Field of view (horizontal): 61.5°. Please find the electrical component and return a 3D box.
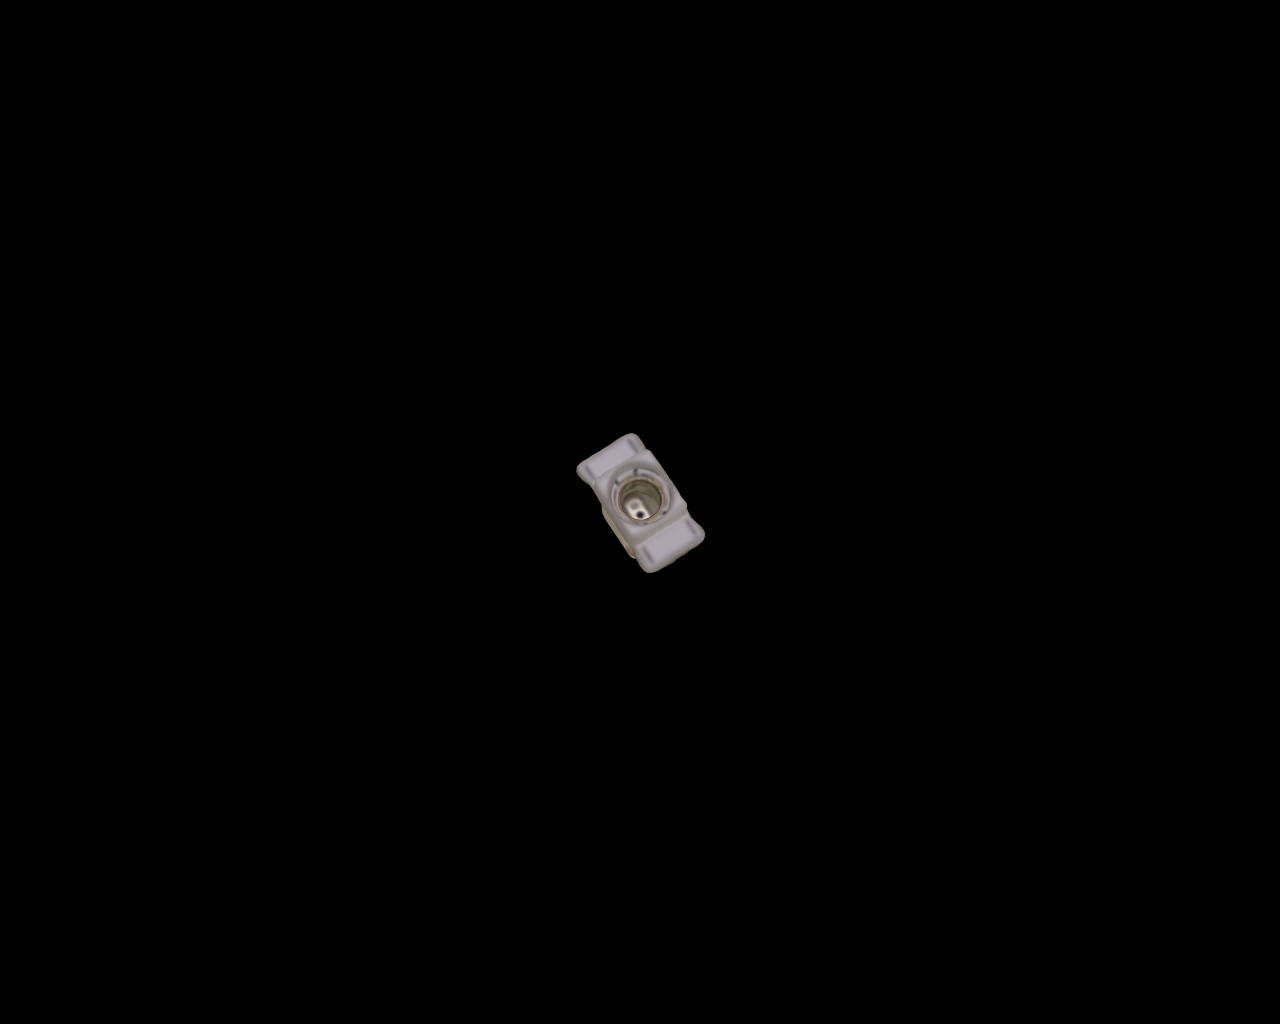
[{"bbox_3d":[0.001,-0.003,0.650,0.042,0.081,0.063,-30,-15,-9],"label":"electrical component"}]
